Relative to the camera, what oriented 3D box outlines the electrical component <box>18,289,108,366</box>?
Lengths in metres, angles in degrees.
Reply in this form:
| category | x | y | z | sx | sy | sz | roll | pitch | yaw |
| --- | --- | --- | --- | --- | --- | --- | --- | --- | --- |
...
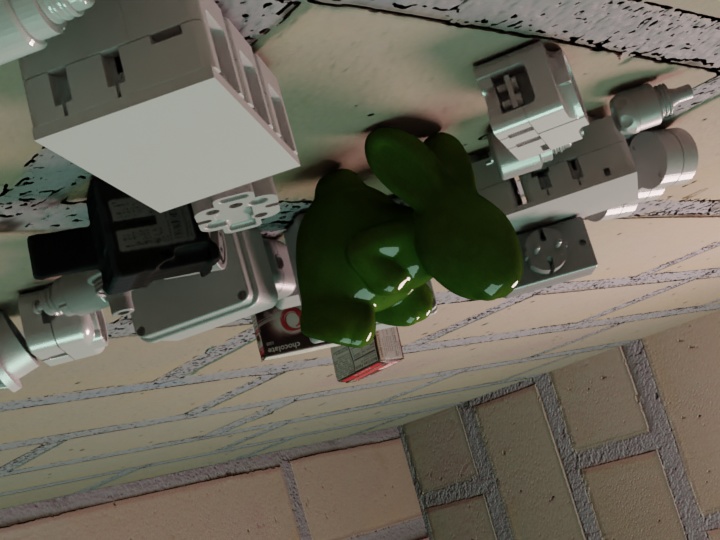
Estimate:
| category | x | y | z | sx | sy | sz | roll | pitch | yaw |
| --- | --- | --- | --- | --- | --- | --- | --- | --- | --- |
| electrical component | -0.261 | 0.048 | 0.957 | 0.059 | 0.053 | 0.095 | -14 | 167 | -7 |

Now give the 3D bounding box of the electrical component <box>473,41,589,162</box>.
| category | x | y | z | sx | sy | sz | roll | pitch | yaw |
| --- | --- | --- | --- | --- | --- | --- | --- | --- | --- |
| electrical component | 0.120 | -0.114 | 0.730 | 0.056 | 0.050 | 0.089 | -19 | 167 | 17 |

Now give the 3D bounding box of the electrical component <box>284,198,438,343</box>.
| category | x | y | z | sx | sy | sz | roll | pitch | yaw |
| --- | --- | --- | --- | --- | --- | --- | --- | --- | --- |
| electrical component | 0.000 | 0.000 | 0.945 | 0.109 | 0.108 | 0.056 | -11 | 169 | -22 |

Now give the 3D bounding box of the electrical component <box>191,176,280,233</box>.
| category | x | y | z | sx | sy | sz | roll | pitch | yaw |
| --- | --- | --- | --- | --- | --- | --- | --- | --- | --- |
| electrical component | -0.085 | -0.062 | 0.689 | 0.058 | 0.057 | 0.078 | -15 | 167 | -4 |

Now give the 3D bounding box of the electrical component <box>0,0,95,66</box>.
| category | x | y | z | sx | sy | sz | roll | pitch | yaw |
| --- | --- | --- | --- | --- | --- | --- | --- | --- | --- |
| electrical component | -0.141 | -0.111 | 0.448 | 0.078 | 0.040 | 0.040 | -18 | 167 | 9 |

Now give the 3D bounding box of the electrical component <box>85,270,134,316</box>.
| category | x | y | z | sx | sy | sz | roll | pitch | yaw |
| --- | --- | --- | --- | --- | --- | --- | --- | --- | --- |
| electrical component | -0.191 | 0.004 | 0.835 | 0.048 | 0.062 | 0.048 | -15 | 167 | -4 |

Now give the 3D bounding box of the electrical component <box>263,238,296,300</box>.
| category | x | y | z | sx | sy | sz | roll | pitch | yaw |
| --- | --- | --- | --- | --- | --- | --- | --- | --- | --- |
| electrical component | -0.109 | 0.009 | 0.974 | 0.095 | 0.053 | 0.059 | -21 | 166 | 23 |

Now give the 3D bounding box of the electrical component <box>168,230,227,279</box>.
| category | x | y | z | sx | sy | sz | roll | pitch | yaw |
| --- | --- | --- | --- | --- | --- | --- | --- | --- | --- |
| electrical component | -0.132 | -0.022 | 0.815 | 0.047 | 0.055 | 0.055 | -13 | 168 | 6 |

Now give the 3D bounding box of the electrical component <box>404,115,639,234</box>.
| category | x | y | z | sx | sy | sz | roll | pitch | yaw |
| --- | --- | --- | --- | --- | --- | --- | --- | --- | --- |
| electrical component | 0.138 | -0.069 | 0.923 | 0.186 | 0.060 | 0.105 | -18 | 167 | 12 |

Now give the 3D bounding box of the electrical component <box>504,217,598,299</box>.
| category | x | y | z | sx | sy | sz | roll | pitch | yaw |
| --- | --- | --- | --- | --- | --- | --- | --- | --- | --- |
| electrical component | 0.160 | -0.014 | 0.933 | 0.083 | 0.047 | 0.075 | -16 | 167 | 1 |

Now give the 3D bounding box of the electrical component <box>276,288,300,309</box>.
| category | x | y | z | sx | sy | sz | roll | pitch | yaw |
| --- | --- | --- | --- | --- | --- | --- | --- | --- | --- |
| electrical component | -0.041 | 0.001 | 1.032 | 0.089 | 0.050 | 0.055 | -13 | 167 | -12 |

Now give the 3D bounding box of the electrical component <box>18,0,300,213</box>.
| category | x | y | z | sx | sy | sz | roll | pitch | yaw |
| --- | --- | --- | --- | --- | --- | --- | --- | --- | --- |
| electrical component | -0.098 | -0.087 | 0.552 | 0.089 | 0.061 | 0.150 | -18 | 167 | 8 |

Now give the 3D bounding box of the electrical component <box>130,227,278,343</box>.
| category | x | y | z | sx | sy | sz | roll | pitch | yaw |
| --- | --- | --- | --- | --- | --- | --- | --- | --- | --- |
| electrical component | -0.135 | 0.009 | 0.891 | 0.113 | 0.078 | 0.057 | -19 | 170 | 16 |

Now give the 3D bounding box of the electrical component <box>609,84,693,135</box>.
| category | x | y | z | sx | sy | sz | roll | pitch | yaw |
| --- | --- | --- | --- | --- | --- | --- | --- | --- | --- |
| electrical component | 0.228 | -0.129 | 0.835 | 0.061 | 0.035 | 0.035 | -19 | 167 | 3 |

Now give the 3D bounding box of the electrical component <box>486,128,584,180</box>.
| category | x | y | z | sx | sy | sz | roll | pitch | yaw |
| --- | --- | --- | --- | --- | --- | --- | --- | --- | --- |
| electrical component | 0.136 | -0.098 | 0.840 | 0.078 | 0.040 | 0.040 | -18 | 167 | 6 |

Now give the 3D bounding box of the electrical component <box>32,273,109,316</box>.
| category | x | y | z | sx | sy | sz | roll | pitch | yaw |
| --- | --- | --- | --- | --- | --- | --- | --- | --- | --- |
| electrical component | -0.237 | 0.019 | 0.894 | 0.078 | 0.040 | 0.040 | -19 | 167 | 15 |

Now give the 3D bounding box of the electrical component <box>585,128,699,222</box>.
| category | x | y | z | sx | sy | sz | roll | pitch | yaw |
| --- | --- | --- | --- | --- | --- | --- | --- | --- | --- |
| electrical component | 0.241 | -0.085 | 0.998 | 0.074 | 0.052 | 0.138 | -10 | 167 | -26 |
